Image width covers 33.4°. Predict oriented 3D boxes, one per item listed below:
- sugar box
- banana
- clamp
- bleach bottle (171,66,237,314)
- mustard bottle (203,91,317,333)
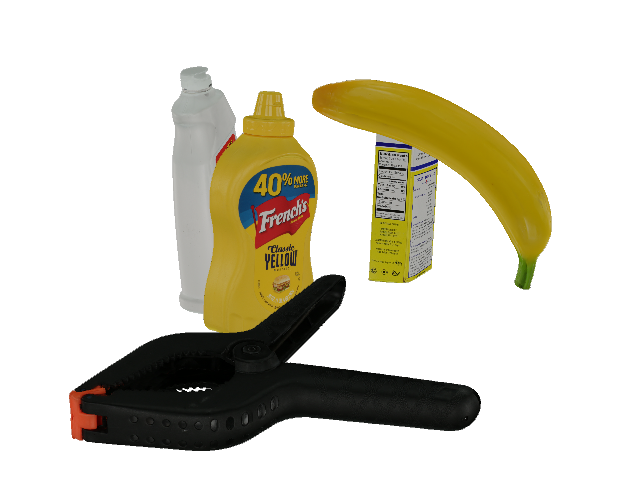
[{"bbox_3d":[0.083,-0.052,1.049,0.048,0.176,0.093,4,10,21],"label":"sugar box"},{"bbox_3d":[0.086,-0.053,0.707,0.198,0.070,0.037,42,9,-1],"label":"banana"},{"bbox_3d":[-0.038,0.071,0.602,0.209,0.036,0.165,-7,25,-19],"label":"clamp"},{"bbox_3d":[-0.119,-0.055,1.121,0.068,0.251,0.102,6,27,25],"label":"bleach bottle"},{"bbox_3d":[-0.045,-0.023,0.855,0.096,0.192,0.058,-6,14,-40],"label":"mustard bottle"}]
